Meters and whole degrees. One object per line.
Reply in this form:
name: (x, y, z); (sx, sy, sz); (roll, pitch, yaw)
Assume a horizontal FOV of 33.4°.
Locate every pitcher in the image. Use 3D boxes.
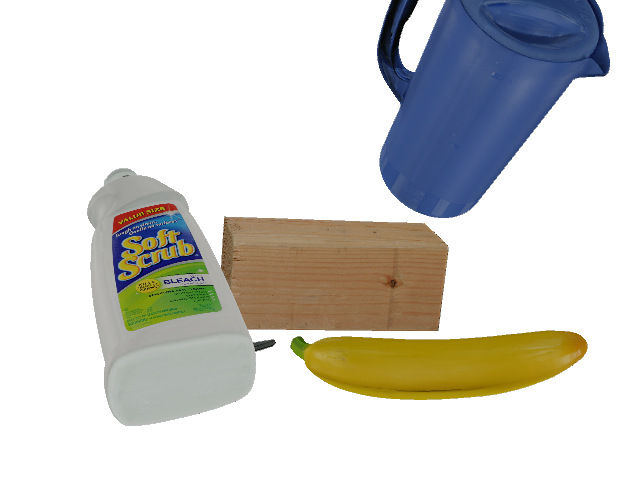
pitcher: (0.130, -0.135, 0.958); (0.144, 0.149, 0.243); (-6, -32, -24)

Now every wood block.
wood block: (0.009, 0.033, 1.043); (0.206, 0.091, 0.090); (2, 15, -11)

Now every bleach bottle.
bleach bottle: (-0.128, 0.022, 0.777); (0.102, 0.068, 0.251); (-10, 37, -18)

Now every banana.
banana: (0.075, 0.075, 0.688); (0.198, 0.037, 0.069); (1, 26, 6)

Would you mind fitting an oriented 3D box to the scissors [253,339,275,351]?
scissors: (-0.129, 0.141, 1.159); (0.201, 0.016, 0.096); (-3, 27, -22)
